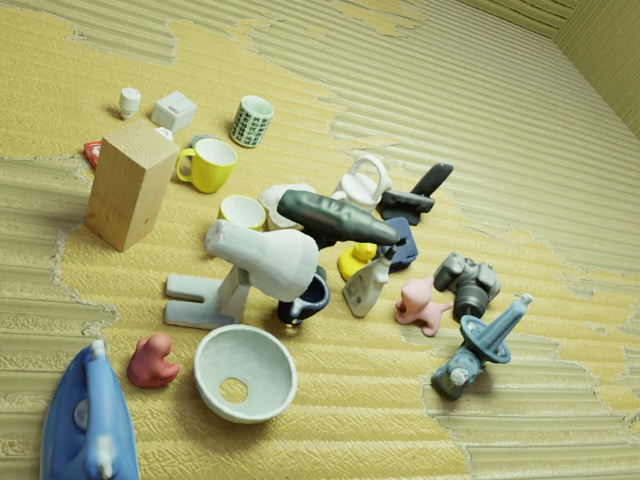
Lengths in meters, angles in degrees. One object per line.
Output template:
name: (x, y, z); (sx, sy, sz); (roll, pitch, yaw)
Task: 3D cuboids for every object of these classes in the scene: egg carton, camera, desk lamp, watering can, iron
egg carton: (-0.059, -0.069, 1.241); (0.151, 0.069, 0.107); (-10, 55, -39)
camera: (0.335, 0.108, 1.290); (0.143, 0.100, 0.137); (32, 39, 0)
desk lamp: (-0.132, 0.058, 0.951); (0.204, 0.213, 0.117); (10, 44, -24)
watering can: (0.089, -0.108, 1.279); (0.101, 0.194, 0.173); (37, 40, 6)
iron: (-0.291, 0.219, 0.738); (0.119, 0.141, 0.258); (4, 47, -30)

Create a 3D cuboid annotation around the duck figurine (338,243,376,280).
duck figurine: (0.088, 0.037, 1.215); (0.078, 0.086, 0.104); (20, 41, -14)

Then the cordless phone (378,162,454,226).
cordless phone: (0.229, -0.133, 1.403); (0.148, 0.185, 0.094); (5, 46, -28)

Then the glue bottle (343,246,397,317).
glue bottle: (0.104, 0.073, 1.120); (0.037, 0.173, 0.078); (2, 48, -31)

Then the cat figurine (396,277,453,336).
cat figurine: (0.211, 0.126, 1.178); (0.128, 0.117, 0.067); (23, 40, -11)

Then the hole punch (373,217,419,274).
hole punch: (0.170, 0.011, 1.290); (0.109, 0.091, 0.101); (-16, 59, -42)

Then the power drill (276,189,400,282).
power drill: (0.010, 0.004, 1.102); (0.230, 0.208, 0.075); (27, 40, -6)

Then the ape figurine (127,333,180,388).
ape figurine: (-0.246, 0.174, 0.853); (0.076, 0.092, 0.077); (-16, 59, -42)

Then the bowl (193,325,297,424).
bowl: (-0.124, 0.221, 0.898); (0.168, 0.074, 0.167); (18, 42, -16)

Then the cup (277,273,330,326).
cup: (-0.043, 0.121, 1.036); (0.092, 0.095, 0.118); (30, 40, -3)

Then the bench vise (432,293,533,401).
bench vise: (0.322, 0.205, 1.090); (0.121, 0.219, 0.207); (31, 39, -2)
